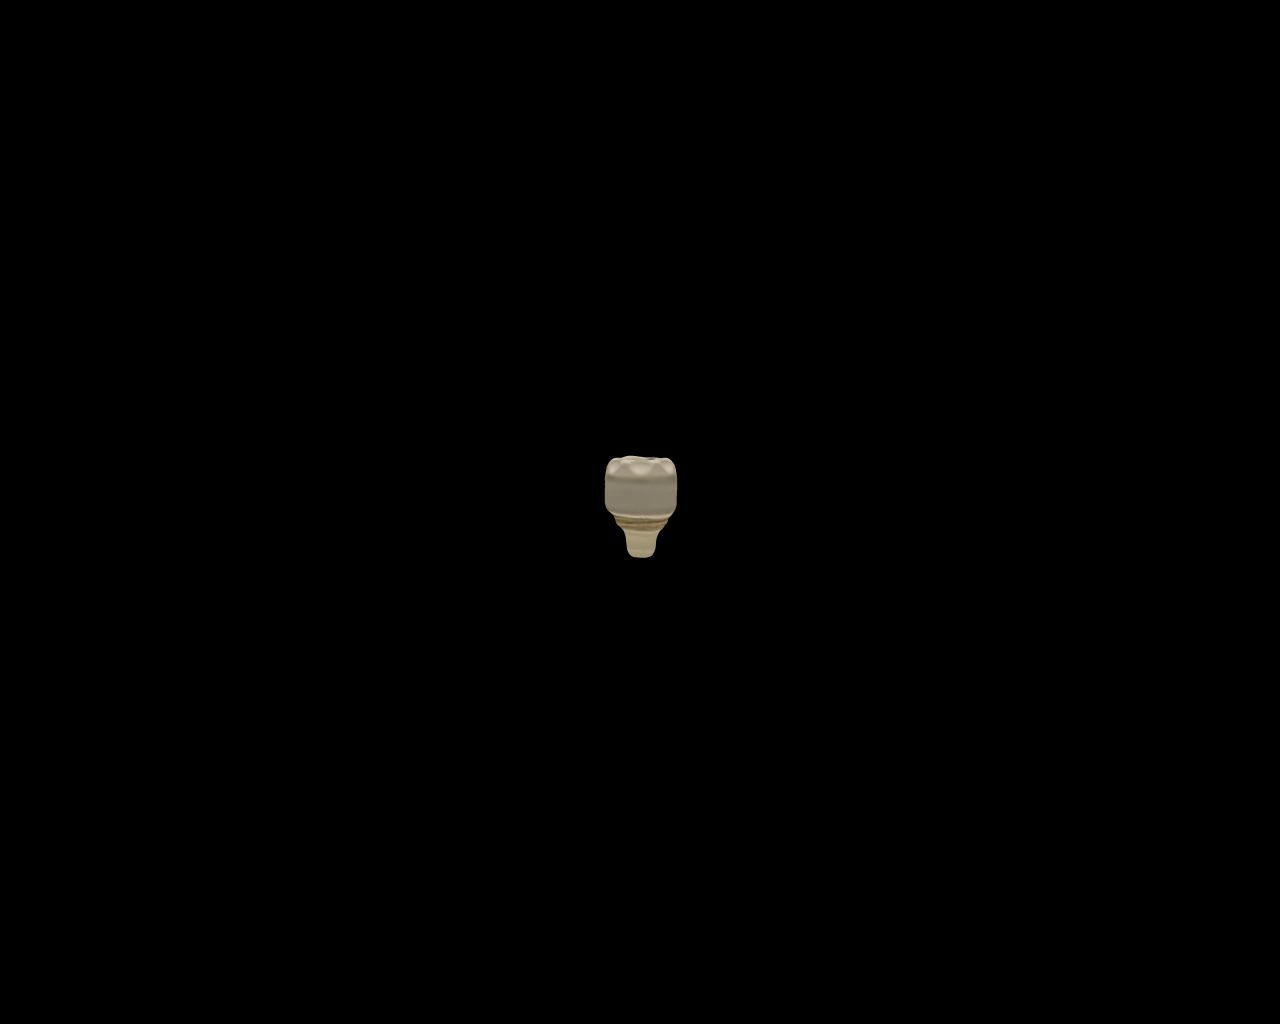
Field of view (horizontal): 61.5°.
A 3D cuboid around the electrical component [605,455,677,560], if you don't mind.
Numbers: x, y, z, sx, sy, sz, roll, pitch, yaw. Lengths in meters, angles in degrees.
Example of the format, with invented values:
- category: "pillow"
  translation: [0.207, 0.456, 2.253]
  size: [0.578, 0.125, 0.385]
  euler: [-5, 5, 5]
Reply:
- category: "electrical component"
  translation: [0.001, -0.003, 0.650]
  size: [0.043, 0.062, 0.043]
  euler: [0, 7, 0]
